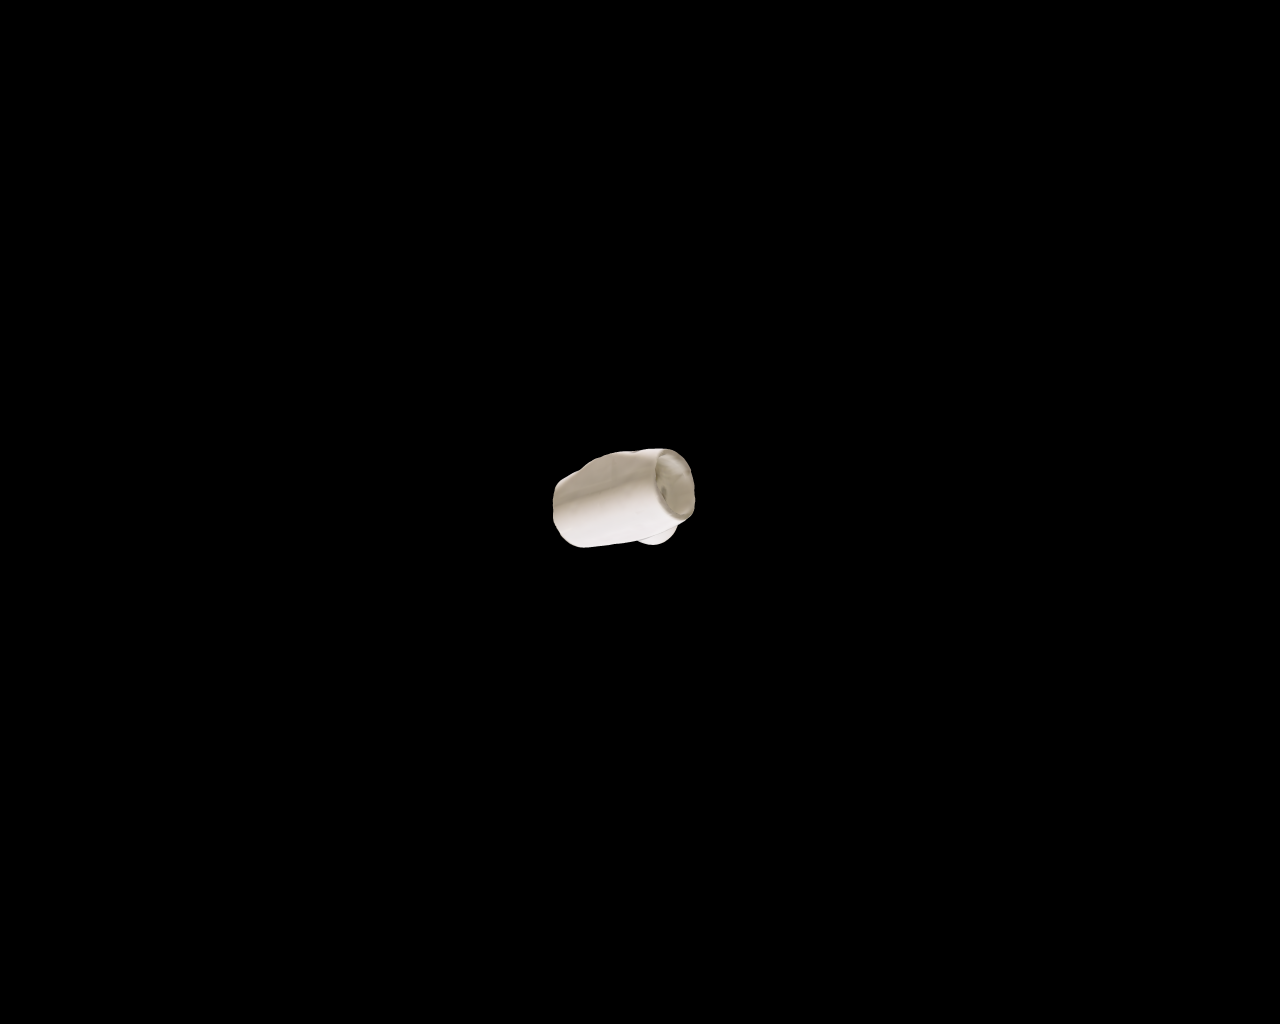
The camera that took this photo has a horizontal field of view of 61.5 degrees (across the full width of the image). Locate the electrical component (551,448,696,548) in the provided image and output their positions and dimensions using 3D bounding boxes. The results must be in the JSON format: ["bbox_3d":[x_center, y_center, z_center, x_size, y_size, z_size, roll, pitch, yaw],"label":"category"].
[{"bbox_3d":[0.001,-0.003,0.650,0.077,0.044,0.079,-16,-27,34],"label":"electrical component"}]
